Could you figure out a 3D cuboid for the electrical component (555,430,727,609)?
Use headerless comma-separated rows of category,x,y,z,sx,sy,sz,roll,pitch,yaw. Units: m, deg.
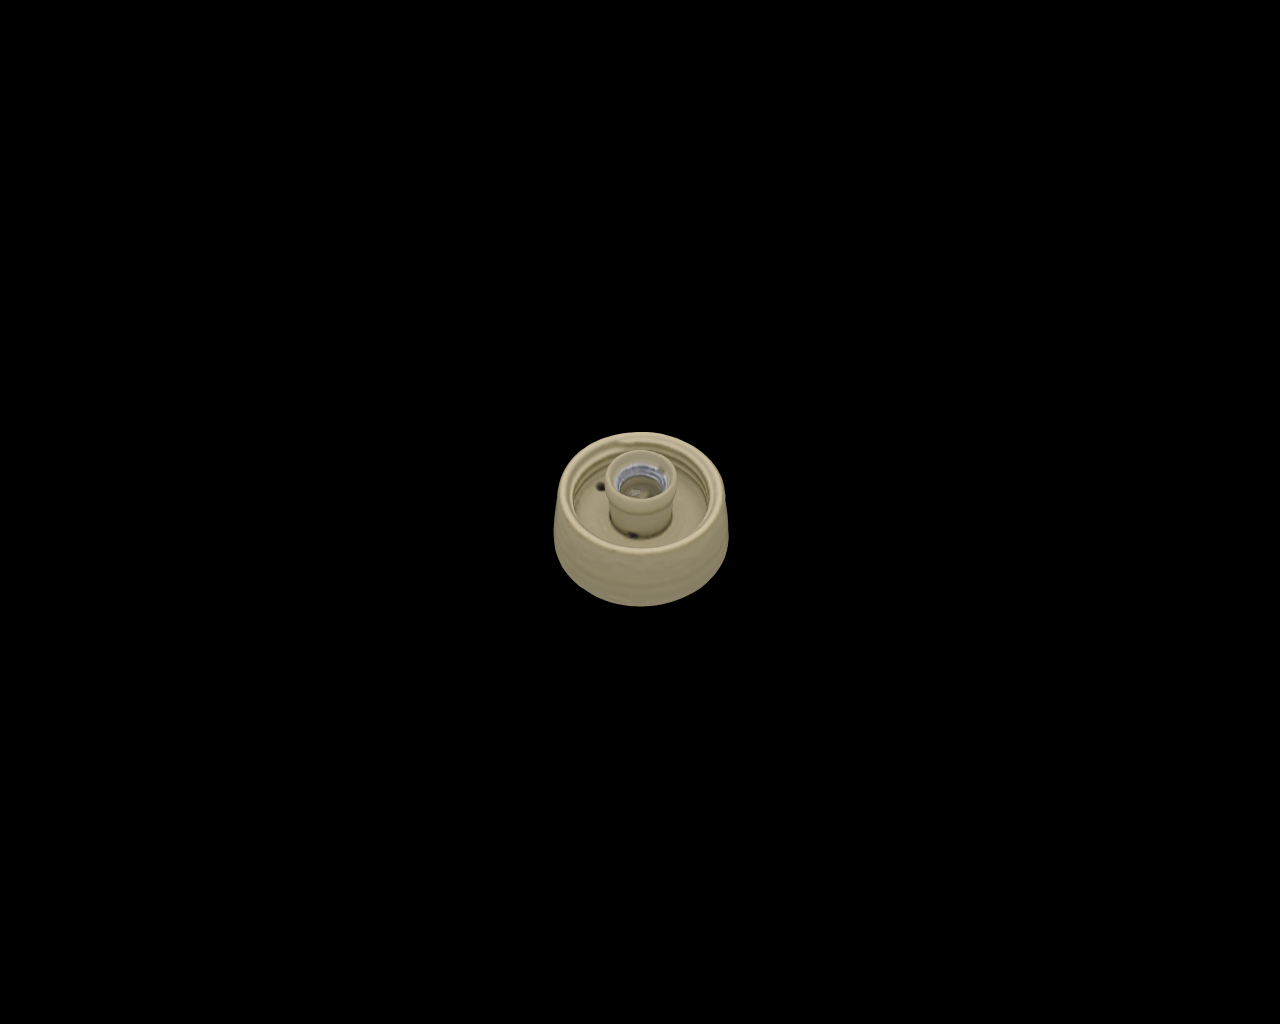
electrical component,0.001,-0.003,0.650,0.108,0.108,0.060,0,-40,0
